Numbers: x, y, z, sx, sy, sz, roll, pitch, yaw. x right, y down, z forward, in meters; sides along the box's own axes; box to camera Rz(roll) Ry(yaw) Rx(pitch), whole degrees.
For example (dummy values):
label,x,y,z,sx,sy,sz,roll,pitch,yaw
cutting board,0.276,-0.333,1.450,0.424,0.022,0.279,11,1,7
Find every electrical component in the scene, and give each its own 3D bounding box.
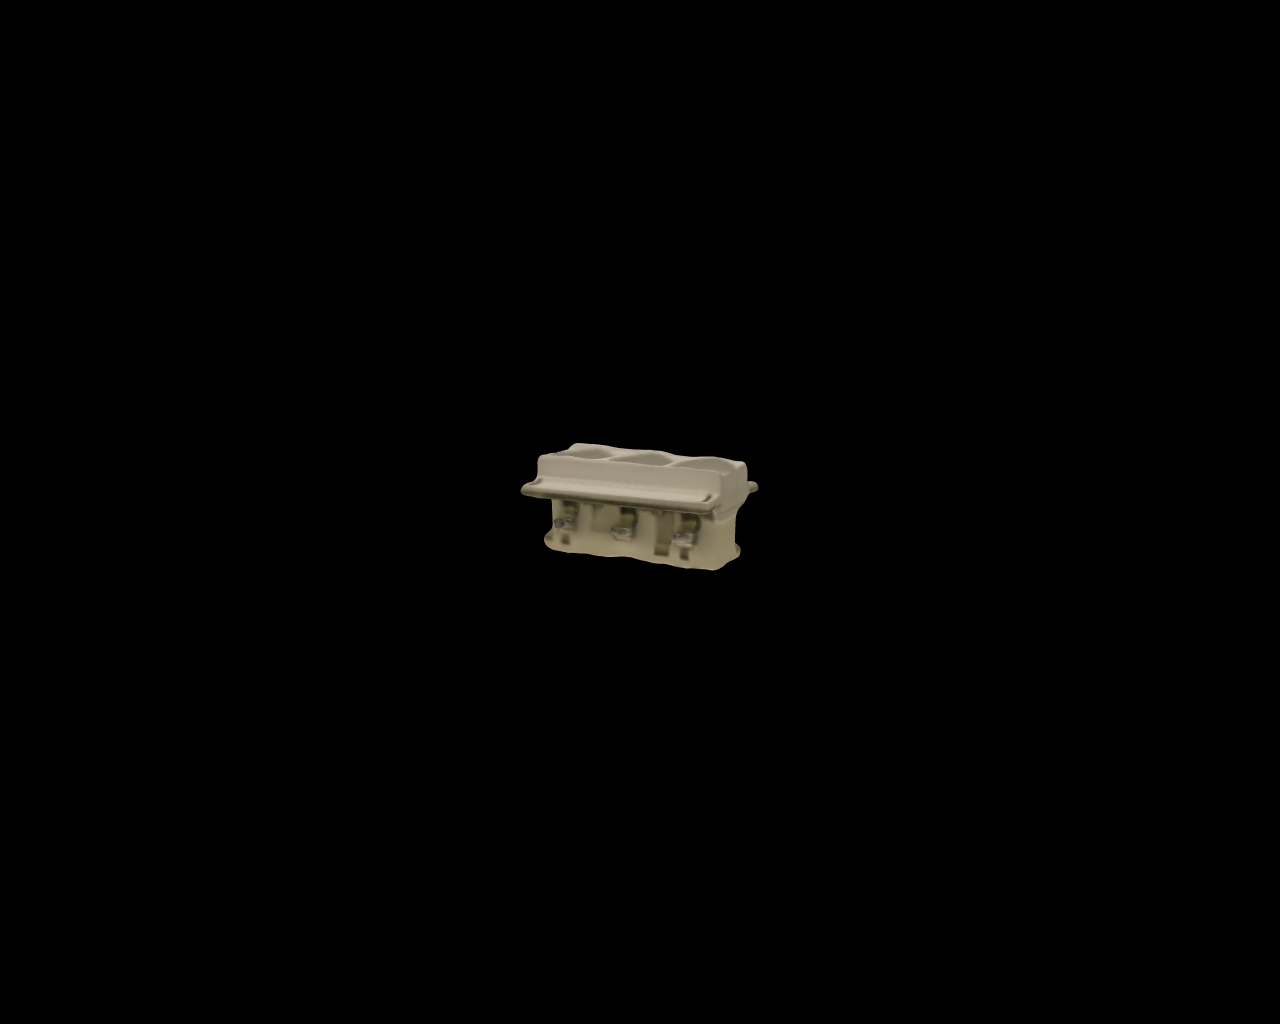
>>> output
label,x,y,z,sx,sy,sz,roll,pitch,yaw
electrical component,0.001,-0.003,0.650,0.121,0.063,0.079,7,16,26
